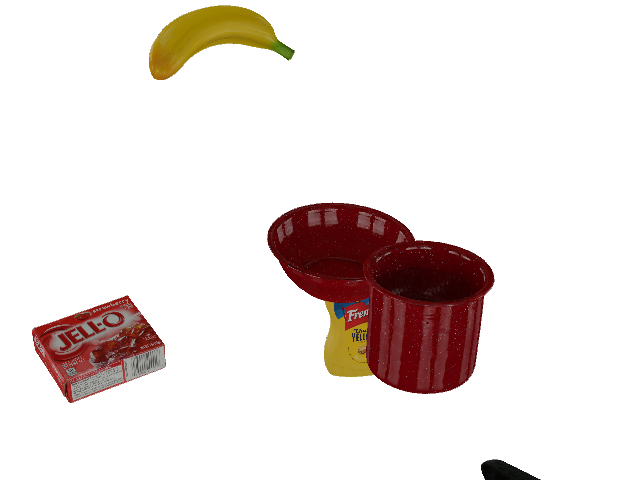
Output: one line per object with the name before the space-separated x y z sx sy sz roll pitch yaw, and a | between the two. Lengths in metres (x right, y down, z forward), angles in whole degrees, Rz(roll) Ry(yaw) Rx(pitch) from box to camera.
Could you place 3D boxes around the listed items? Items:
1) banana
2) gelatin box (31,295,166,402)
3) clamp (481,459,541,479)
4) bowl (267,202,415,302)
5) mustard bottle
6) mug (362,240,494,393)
banana | -0.104 -0.196 1.031 0.070 0.037 0.197 44 38 20
gelatin box | -0.183 0.088 0.883 0.089 0.030 0.073 -19 42 -27
clamp | 0.211 0.241 0.839 0.210 0.036 0.164 0 33 25
bowl | 0.021 0.020 1.166 0.162 0.055 0.162 3 32 -2
mustard bottle | 0.054 0.088 1.443 0.096 0.192 0.058 -4 22 -9
mug | 0.069 0.052 0.784 0.093 0.081 0.117 -13 31 -25
